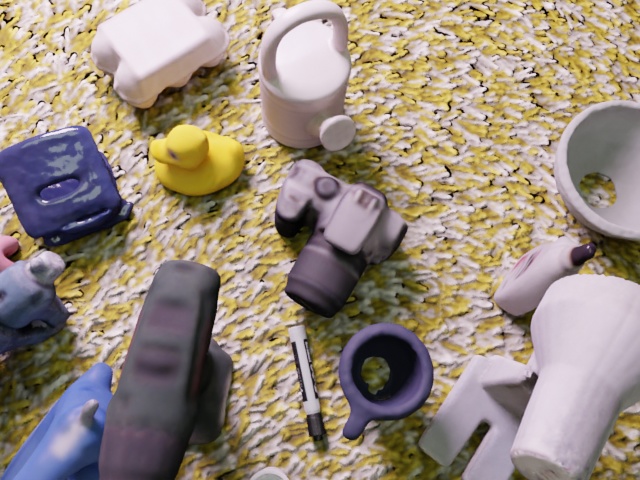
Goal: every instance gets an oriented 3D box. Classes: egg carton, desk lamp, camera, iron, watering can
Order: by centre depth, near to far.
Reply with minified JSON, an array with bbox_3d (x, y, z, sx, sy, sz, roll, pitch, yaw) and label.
[{"bbox_3d":[-0.256,0.240,0.510,0.118,0.141,0.258,34,76,6],"label":"iron"},{"bbox_3d":[0.208,0.146,0.528,0.118,0.213,0.203,36,76,7],"label":"desk lamp"},{"bbox_3d":[-0.012,-0.177,0.611,0.101,0.194,0.173,-43,81,-13],"label":"watering can"},{"bbox_3d":[0.006,0.002,0.612,0.143,0.101,0.137,29,75,4],"label":"camera"},{"bbox_3d":[-0.189,-0.229,0.678,0.150,0.069,0.107,-38,80,-12],"label":"egg carton"}]

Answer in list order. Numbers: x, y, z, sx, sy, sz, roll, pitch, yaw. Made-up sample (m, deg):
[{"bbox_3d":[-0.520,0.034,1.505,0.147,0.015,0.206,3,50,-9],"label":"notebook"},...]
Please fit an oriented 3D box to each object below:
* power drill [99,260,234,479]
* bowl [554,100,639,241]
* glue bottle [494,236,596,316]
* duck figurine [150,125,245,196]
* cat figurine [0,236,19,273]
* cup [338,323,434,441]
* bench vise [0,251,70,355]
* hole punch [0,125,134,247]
[{"bbox_3d":[-0.130,0.141,0.510,0.075,0.208,0.230,8,75,-1],"label":"power drill"},{"bbox_3d":[0.343,-0.072,0.667,0.167,0.075,0.167,1,75,-3],"label":"bowl"},{"bbox_3d":[0.234,0.030,0.582,0.037,0.173,0.078,34,76,6],"label":"glue bottle"},{"bbox_3d":[-0.138,-0.097,0.638,0.104,0.086,0.077,-6,75,-5],"label":"duck figurine"},{"bbox_3d":[-0.381,0.030,0.572,0.128,0.118,0.067,-25,78,-10],"label":"cat figurine"},{"bbox_3d":[0.055,0.147,0.579,0.091,0.095,0.118,30,75,5],"label":"cup"},{"bbox_3d":[-0.341,0.074,0.509,0.121,0.220,0.207,29,75,5],"label":"bench vise"},{"bbox_3d":[-0.273,-0.057,0.615,0.109,0.091,0.101,-23,77,-9],"label":"hole punch"}]
